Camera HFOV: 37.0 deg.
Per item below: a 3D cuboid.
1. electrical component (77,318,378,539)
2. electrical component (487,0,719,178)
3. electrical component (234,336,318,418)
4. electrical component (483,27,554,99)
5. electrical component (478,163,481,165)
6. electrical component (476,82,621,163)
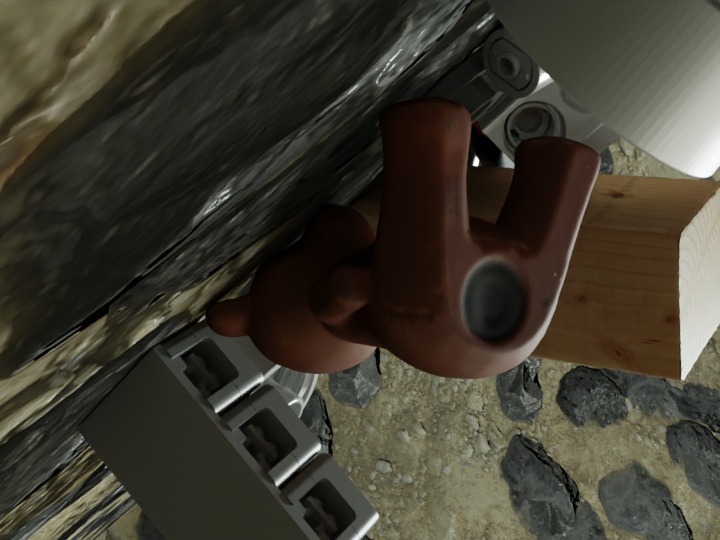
[{"bbox_3d":[-0.073,0.113,0.608,0.089,0.150,0.062,-43,174,34],"label":"electrical component"},{"bbox_3d":[0.104,-0.091,0.377,0.060,0.108,0.108,-50,173,27],"label":"electrical component"},{"bbox_3d":[-0.072,0.083,0.699,0.108,0.060,0.108,-44,156,-26],"label":"electrical component"},{"bbox_3d":[0.091,-0.110,0.523,0.065,0.044,0.044,-33,173,-33],"label":"electrical component"},{"bbox_3d":[0.094,-0.069,0.919,0.073,0.052,0.138,-47,177,3],"label":"electrical component"},{"bbox_3d":[0.126,-0.113,0.609,0.121,0.079,0.063,-42,-164,17],"label":"electrical component"}]
